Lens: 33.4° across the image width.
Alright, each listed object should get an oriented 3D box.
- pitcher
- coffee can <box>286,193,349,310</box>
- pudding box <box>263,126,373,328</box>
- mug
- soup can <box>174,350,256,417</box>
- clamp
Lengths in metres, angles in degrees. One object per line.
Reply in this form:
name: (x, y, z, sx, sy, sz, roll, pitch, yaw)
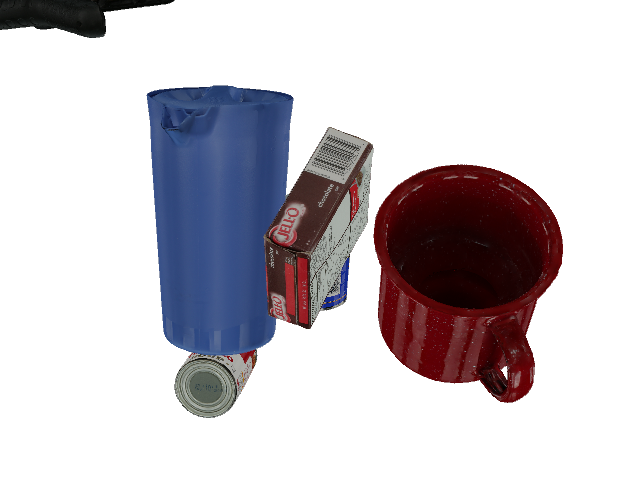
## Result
pitcher: (-0.089, -0.024, 1.008, 0.149, 0.243, 0.145, -4, 16, -20)
coffee can: (-0.008, 0.013, 1.487, 0.103, 0.140, 0.103, 3, 25, -2)
pudding box: (-0.001, -0.008, 0.748, 0.039, 0.113, 0.090, 21, -35, 14)
mug: (0.077, 0.030, 0.549, 0.093, 0.117, 0.081, -20, -33, -14)
soup can: (-0.111, 0.139, 1.141, 0.068, 0.068, 0.102, 0, 16, 9)
clamp: (-0.193, -0.180, 0.798, 0.172, 0.039, 0.120, 12, 24, 28)
